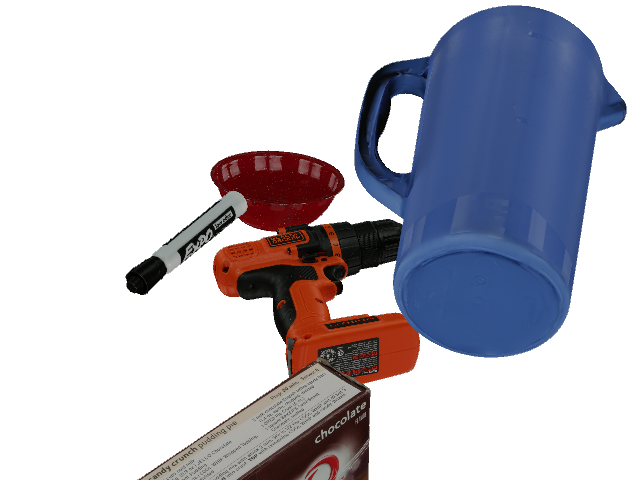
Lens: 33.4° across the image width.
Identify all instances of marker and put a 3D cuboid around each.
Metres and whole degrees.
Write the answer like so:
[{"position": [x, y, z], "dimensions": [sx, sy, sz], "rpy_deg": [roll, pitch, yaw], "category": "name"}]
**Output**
[{"position": [-0.092, 0.001, 0.739], "dimensions": [0.020, 0.020, 0.120], "rpy_deg": [0, 29, 37], "category": "marker"}]

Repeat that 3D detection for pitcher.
[{"position": [0.110, -0.044, 0.728], "dimensions": [0.149, 0.242, 0.145], "rpy_deg": [-27, -60, 36], "category": "pitcher"}]

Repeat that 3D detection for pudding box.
[{"position": [-0.027, 0.119, 0.490], "dimensions": [0.039, 0.090, 0.113], "rpy_deg": [30, 47, 34], "category": "pudding box"}]

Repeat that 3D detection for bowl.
[{"position": [-0.054, -0.054, 1.288], "dimensions": [0.162, 0.055, 0.162], "rpy_deg": [4, 26, -2], "category": "bowl"}]

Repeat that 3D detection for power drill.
[{"position": [0.015, 0.046, 0.911], "dimensions": [0.184, 0.057, 0.188], "rpy_deg": [-12, 31, -14], "category": "power drill"}]
